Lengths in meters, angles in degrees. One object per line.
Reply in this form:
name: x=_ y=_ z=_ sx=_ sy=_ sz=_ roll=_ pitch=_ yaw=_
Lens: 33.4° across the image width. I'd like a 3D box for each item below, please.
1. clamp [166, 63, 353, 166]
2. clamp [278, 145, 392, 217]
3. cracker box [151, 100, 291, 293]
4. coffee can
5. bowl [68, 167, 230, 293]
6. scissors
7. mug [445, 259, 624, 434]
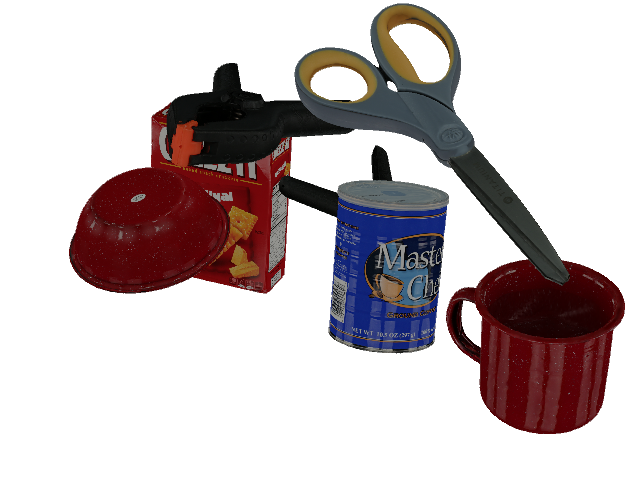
clamp: x=-0.062 y=-0.091 z=0.756 sx=0.120 sy=0.039 sz=0.171 roll=19 pitch=23 yaw=29
clamp: x=0.059 y=-0.029 z=1.266 sx=0.164 sy=0.036 sz=0.210 roll=-16 pitch=51 yaw=-29
cracker box: x=-0.126 y=-0.052 z=1.332 sx=0.164 sy=0.214 sz=0.072 roll=13 pitch=29 yaw=16
coffee can: x=0.062 y=0.022 z=0.996 sx=0.103 sy=0.140 sz=0.103 roll=4 pitch=14 yaw=-1
bowl: x=-0.171 y=-0.022 z=1.036 sx=0.162 sy=0.055 sz=0.162 roll=-5 pitch=41 yaw=4
scissors: x=0.043 y=-0.047 z=0.515 sx=0.096 sy=0.202 sz=0.016 roll=-13 pitch=-41 yaw=2
mug: x=0.135 y=0.067 z=0.697 sx=0.117 sy=0.081 sz=0.093 roll=16 pitch=36 yaw=28
